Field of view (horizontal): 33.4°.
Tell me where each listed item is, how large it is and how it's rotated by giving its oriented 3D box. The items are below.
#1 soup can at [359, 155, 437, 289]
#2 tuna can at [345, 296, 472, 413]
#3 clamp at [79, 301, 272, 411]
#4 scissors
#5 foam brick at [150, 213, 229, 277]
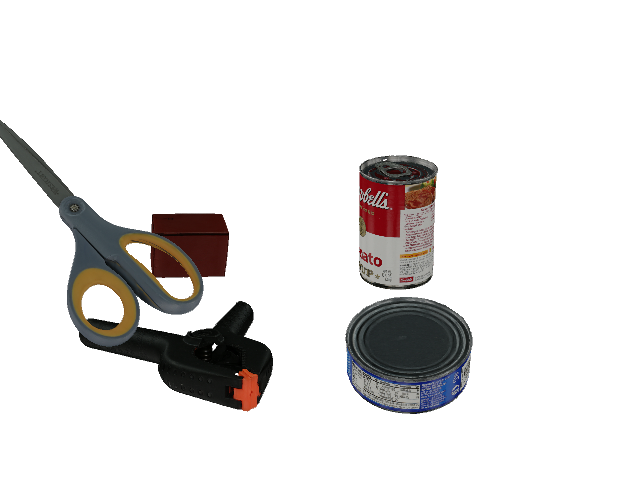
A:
[{"bbox_3d":[0.068,-0.016,0.939,0.068,0.102,0.068,0,23,0],"label":"soup can"},{"bbox_3d":[0.060,0.078,0.730,0.086,0.034,0.086,-1,35,1],"label":"tuna can"},{"bbox_3d":[-0.092,0.093,0.909,0.164,0.036,0.210,-9,16,-33],"label":"clamp"},{"bbox_3d":[-0.171,-0.002,0.713,0.202,0.096,0.016,32,-32,11],"label":"scissors"},{"bbox_3d":[-0.138,0.005,1.121,0.078,0.051,0.053,0,24,-11],"label":"foam brick"}]
